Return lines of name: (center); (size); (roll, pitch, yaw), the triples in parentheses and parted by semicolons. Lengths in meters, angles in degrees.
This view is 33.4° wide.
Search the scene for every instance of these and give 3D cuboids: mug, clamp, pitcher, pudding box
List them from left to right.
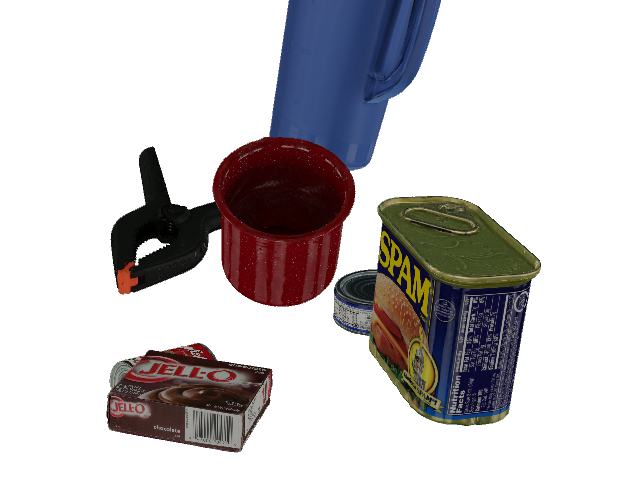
clamp: (-0.152, -0.022, 1.059); (0.165, 0.036, 0.209); (21, 41, 19)
pudding box: (-0.104, 0.128, 0.865); (0.113, 0.039, 0.090); (9, 19, 10)
mug: (-0.029, -0.018, 0.730); (0.093, 0.117, 0.081); (-8, -39, -12)
pitcher: (0.030, -0.193, 1.051); (0.145, 0.243, 0.149); (12, 18, -1)

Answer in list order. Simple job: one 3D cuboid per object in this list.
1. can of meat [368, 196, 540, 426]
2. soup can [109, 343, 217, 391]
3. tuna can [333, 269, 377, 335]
can of meat: (0.064, 0.034, 0.546); (0.057, 0.084, 0.102); (-3, 24, -17)
soup can: (-0.169, 0.154, 1.159); (0.102, 0.068, 0.069); (-9, 6, -42)
tuna can: (0.055, 0.059, 1.037); (0.086, 0.034, 0.086); (0, 22, 0)
